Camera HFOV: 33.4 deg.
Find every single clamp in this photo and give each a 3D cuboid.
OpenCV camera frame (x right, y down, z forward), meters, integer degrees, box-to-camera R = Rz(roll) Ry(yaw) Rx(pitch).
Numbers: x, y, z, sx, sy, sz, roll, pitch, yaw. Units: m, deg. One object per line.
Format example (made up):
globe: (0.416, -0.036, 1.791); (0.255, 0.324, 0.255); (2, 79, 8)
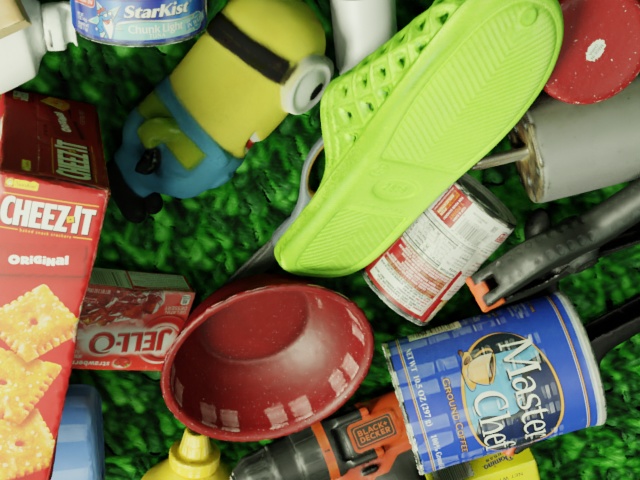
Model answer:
clamp: (0.190, 0.003, 0.773); (0.171, 0.039, 0.120); (-28, 155, 10)
clamp: (0.188, 0.080, 0.860); (0.164, 0.036, 0.210); (28, 107, -19)

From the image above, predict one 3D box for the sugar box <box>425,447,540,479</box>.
sugar box: (0.157, 0.260, 0.946); (0.093, 0.048, 0.176); (-18, 118, 1)

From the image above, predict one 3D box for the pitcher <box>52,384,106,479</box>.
pitcher: (-0.284, 0.177, 0.794); (0.242, 0.149, 0.145); (-3, 77, -11)

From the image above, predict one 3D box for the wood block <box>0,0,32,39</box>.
wood block: (-0.247, -0.197, 0.582); (0.090, 0.091, 0.206); (-26, 104, -8)

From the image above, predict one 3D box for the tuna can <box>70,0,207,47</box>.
tuna can: (-0.113, -0.150, 0.665); (0.086, 0.086, 0.034); (-2, 120, -8)

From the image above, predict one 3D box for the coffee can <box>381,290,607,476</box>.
coffee can: (0.126, 0.105, 0.789); (0.140, 0.103, 0.103); (-16, 119, 2)

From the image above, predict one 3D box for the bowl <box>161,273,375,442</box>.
bowl: (-0.043, 0.078, 0.803); (0.162, 0.055, 0.162); (-9, 130, -12)

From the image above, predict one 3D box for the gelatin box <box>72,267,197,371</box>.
gelatin box: (-0.144, 0.060, 0.791); (0.089, 0.030, 0.073); (7, 117, -30)

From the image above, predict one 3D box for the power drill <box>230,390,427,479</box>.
power drill: (0.041, 0.225, 0.850); (0.184, 0.057, 0.187); (-21, 86, -7)

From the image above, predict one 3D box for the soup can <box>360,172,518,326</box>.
soup can: (0.087, 0.004, 0.787); (0.068, 0.068, 0.102); (33, 108, -23)

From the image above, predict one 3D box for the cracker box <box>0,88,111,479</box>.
cracker box: (-0.191, 0.029, 0.695); (0.072, 0.164, 0.214); (9, 112, -20)

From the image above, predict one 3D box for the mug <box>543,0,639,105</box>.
mug: (0.157, -0.141, 0.712); (0.117, 0.081, 0.093); (0, 118, -9)

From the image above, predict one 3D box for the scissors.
scissors: (-0.005, 0.001, 0.801); (0.096, 0.016, 0.202); (25, 112, -20)

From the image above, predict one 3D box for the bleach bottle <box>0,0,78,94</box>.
bleach bottle: (-0.280, -0.132, 0.664); (0.250, 0.068, 0.102); (-7, 115, -8)

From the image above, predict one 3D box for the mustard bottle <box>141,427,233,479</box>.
mustard bottle: (-0.108, 0.235, 0.885); (0.096, 0.058, 0.192); (5, 117, -5)
